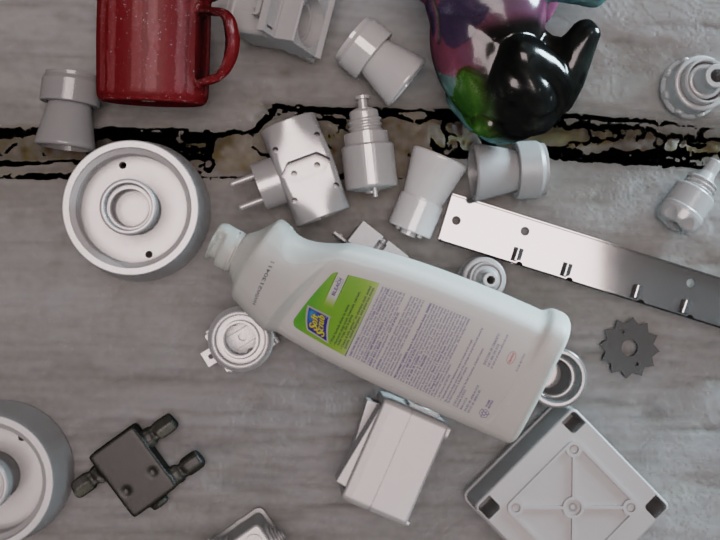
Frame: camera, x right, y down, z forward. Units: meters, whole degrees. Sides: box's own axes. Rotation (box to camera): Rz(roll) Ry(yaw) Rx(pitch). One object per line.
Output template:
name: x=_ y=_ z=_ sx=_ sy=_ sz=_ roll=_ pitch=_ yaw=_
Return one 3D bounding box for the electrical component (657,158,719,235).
electrical component: x=0.260 y=-0.059 z=0.836 sx=0.035 sy=0.035 sz=0.061 roll=35 pitch=85 yaw=-3

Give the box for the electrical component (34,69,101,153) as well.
electrical component: x=-0.217 y=-0.118 z=0.802 sx=0.045 sy=0.045 sz=0.055 roll=6 pitch=89 yaw=-3

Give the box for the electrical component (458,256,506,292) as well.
electrical component: x=0.094 y=0.007 z=0.812 sx=0.035 sy=0.061 sz=0.035 roll=0 pitch=90 yaw=-3

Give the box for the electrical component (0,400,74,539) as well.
electrical component: x=-0.271 y=0.153 z=0.790 sx=0.108 sy=0.060 sz=0.108 roll=0 pitch=90 yaw=-3

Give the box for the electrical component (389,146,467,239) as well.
electrical component: x=0.049 y=-0.057 z=0.821 sx=0.044 sy=0.044 sz=0.065 roll=23 pitch=94 yaw=-3

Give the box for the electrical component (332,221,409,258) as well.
electrical component: x=0.000 y=0.000 z=0.815 sx=0.066 sy=0.048 sz=0.055 roll=38 pitch=80 yaw=-3

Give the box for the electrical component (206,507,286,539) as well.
electrical component: x=-0.087 y=0.242 z=0.807 sx=0.100 sy=0.048 sz=0.099 roll=-34 pitch=92 yaw=-3

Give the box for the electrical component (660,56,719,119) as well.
electrical component: x=0.261 y=-0.143 z=0.822 sx=0.048 sy=0.062 sz=0.048 roll=0 pitch=90 yaw=-3

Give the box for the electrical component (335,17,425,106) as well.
electrical component: x=0.015 y=-0.159 z=0.816 sx=0.055 sy=0.045 sz=0.045 roll=39 pitch=88 yaw=-2

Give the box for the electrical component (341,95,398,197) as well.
electrical component: x=0.006 y=-0.093 z=0.818 sx=0.040 sy=0.040 sz=0.078 roll=-6 pitch=90 yaw=-3

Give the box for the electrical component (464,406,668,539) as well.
electrical component: x=0.155 y=0.175 z=0.818 sx=0.109 sy=0.056 sz=0.108 roll=-44 pitch=92 yaw=-3

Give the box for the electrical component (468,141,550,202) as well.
electrical component: x=0.113 y=-0.076 z=0.822 sx=0.055 sy=0.045 sz=0.045 roll=-3 pitch=90 yaw=-4

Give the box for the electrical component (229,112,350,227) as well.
electrical component: x=-0.058 y=-0.069 z=0.812 sx=0.079 sy=0.043 sz=0.077 roll=-21 pitch=91 yaw=-4

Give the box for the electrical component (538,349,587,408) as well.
electrical component: x=0.144 y=0.079 z=0.818 sx=0.045 sy=0.055 sz=0.045 roll=0 pitch=90 yaw=-4

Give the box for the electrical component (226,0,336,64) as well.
electrical component: x=-0.051 y=-0.226 z=0.800 sx=0.063 sy=0.079 sz=0.121 roll=14 pitch=89 yaw=26

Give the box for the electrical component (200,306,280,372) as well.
electrical component: x=-0.089 y=0.051 z=0.804 sx=0.066 sy=0.055 sz=0.048 roll=-32 pitch=92 yaw=-3

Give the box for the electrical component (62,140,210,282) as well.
electrical component: x=-0.168 y=-0.045 z=0.797 sx=0.108 sy=0.060 sz=0.108 roll=0 pitch=90 yaw=-3

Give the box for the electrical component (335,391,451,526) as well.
electrical component: x=0.024 y=0.132 z=0.807 sx=0.061 sy=0.062 sz=0.096 roll=24 pitch=88 yaw=-3
